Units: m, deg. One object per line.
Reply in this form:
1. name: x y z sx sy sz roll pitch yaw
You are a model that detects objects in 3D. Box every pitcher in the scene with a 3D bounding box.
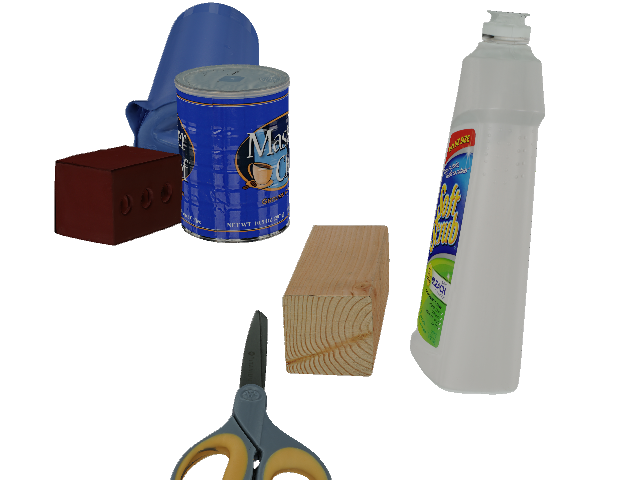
1. pitcher: -0.118 -0.159 1.194 0.145 0.149 0.243 -11 39 9

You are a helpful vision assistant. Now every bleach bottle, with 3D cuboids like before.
1. bleach bottle: 0.111 -0.028 0.728 0.068 0.251 0.102 3 13 -8

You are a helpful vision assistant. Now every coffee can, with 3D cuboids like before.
1. coffee can: -0.079 -0.081 0.976 0.103 0.140 0.103 0 22 0

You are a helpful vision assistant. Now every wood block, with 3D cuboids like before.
1. wood block: 0.022 0.059 1.155 0.091 0.090 0.206 1 21 8

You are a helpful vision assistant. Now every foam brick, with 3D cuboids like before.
1. foam brick: -0.139 -0.033 0.740 0.051 0.053 0.078 12 19 27

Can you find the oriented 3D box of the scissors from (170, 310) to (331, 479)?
1. scissors: -0.024 0.103 0.621 0.096 0.016 0.201 12 31 12
